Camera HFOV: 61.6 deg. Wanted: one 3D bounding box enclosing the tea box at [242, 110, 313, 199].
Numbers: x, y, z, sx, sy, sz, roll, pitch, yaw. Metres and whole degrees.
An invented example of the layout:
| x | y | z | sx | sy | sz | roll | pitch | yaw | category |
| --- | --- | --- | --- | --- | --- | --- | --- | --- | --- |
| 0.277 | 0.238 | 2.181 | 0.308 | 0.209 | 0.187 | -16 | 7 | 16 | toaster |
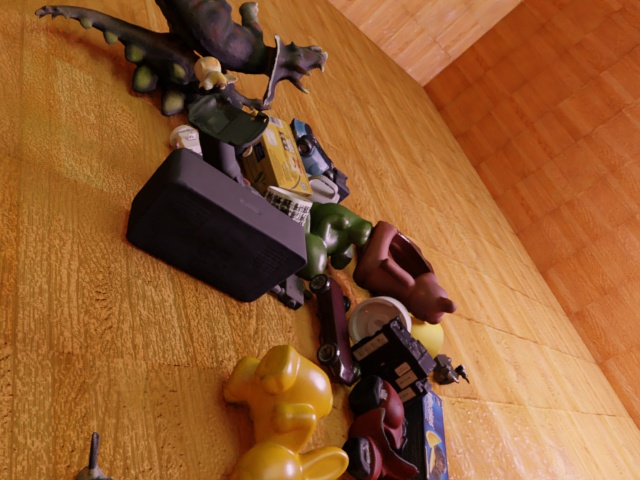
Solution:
| x | y | z | sx | sy | sz | roll | pitch | yaw | category |
| --- | --- | --- | --- | --- | --- | --- | --- | --- | --- |
| -0.089 | -0.147 | 1.009 | 0.098 | 0.068 | 0.169 | 10 | 56 | -49 | tea box |

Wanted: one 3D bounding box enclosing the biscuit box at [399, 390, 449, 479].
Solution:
| x | y | z | sx | sy | sz | roll | pitch | yaw | category |
| --- | --- | --- | --- | --- | --- | --- | --- | --- | --- |
| 0.165 | 0.328 | 0.879 | 0.059 | 0.063 | 0.203 | 44 | 27 | -17 | biscuit box |

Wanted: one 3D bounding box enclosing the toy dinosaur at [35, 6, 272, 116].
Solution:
| x | y | z | sx | sy | sz | roll | pitch | yaw | category |
| --- | --- | --- | --- | --- | --- | --- | --- | --- | --- |
| -0.270 | -0.322 | 0.978 | 0.471 | 0.105 | 0.199 | 18 | 44 | -42 | toy dinosaur |

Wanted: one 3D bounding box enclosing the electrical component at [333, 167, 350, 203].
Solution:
| x | y | z | sx | sy | sz | roll | pitch | yaw | category |
| --- | --- | --- | --- | --- | --- | --- | --- | --- | --- |
| 0.027 | -0.104 | 1.205 | 0.047 | 0.075 | 0.119 | 37 | 25 | -26 | electrical component |

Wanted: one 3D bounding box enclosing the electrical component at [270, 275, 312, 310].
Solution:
| x | y | z | sx | sy | sz | roll | pitch | yaw | category |
| --- | --- | --- | --- | --- | --- | --- | --- | --- | --- |
| -0.048 | 0.085 | 0.896 | 0.094 | 0.021 | 0.063 | 37 | 29 | -30 | electrical component |

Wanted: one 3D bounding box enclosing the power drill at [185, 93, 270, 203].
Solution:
| x | y | z | sx | sy | sz | roll | pitch | yaw | category |
| --- | --- | --- | --- | --- | --- | --- | --- | --- | --- |
| -0.121 | -0.100 | 0.790 | 0.232 | 0.207 | 0.086 | 29 | 61 | 10 | power drill |

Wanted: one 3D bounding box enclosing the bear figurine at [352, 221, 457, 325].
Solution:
| x | y | z | sx | sy | sz | roll | pitch | yaw | category |
| --- | --- | --- | --- | --- | --- | --- | --- | --- | --- |
| 0.167 | 0.070 | 1.022 | 0.196 | 0.120 | 0.132 | 22 | 63 | 3 | bear figurine |

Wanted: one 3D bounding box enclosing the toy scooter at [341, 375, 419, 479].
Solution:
| x | y | z | sx | sy | sz | roll | pitch | yaw | category |
| --- | --- | --- | --- | --- | --- | --- | --- | --- | --- |
| 0.097 | 0.297 | 0.795 | 0.135 | 0.075 | 0.184 | 45 | 29 | -13 | toy scooter |

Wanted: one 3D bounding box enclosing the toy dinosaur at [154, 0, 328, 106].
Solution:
| x | y | z | sx | sy | sz | roll | pitch | yaw | category |
| --- | --- | --- | --- | --- | --- | --- | --- | --- | --- |
| -0.174 | -0.365 | 0.947 | 0.404 | 0.131 | 0.192 | 14 | 42 | -41 | toy dinosaur |

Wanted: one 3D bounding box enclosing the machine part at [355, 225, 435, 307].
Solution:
| x | y | z | sx | sy | sz | roll | pitch | yaw | category |
| --- | --- | --- | --- | --- | --- | --- | --- | --- | --- |
| 0.174 | 0.074 | 1.202 | 0.201 | 0.087 | 0.201 | 34 | 30 | -30 | machine part |

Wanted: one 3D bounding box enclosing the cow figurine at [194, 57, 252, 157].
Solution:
| x | y | z | sx | sy | sz | roll | pitch | yaw | category |
| --- | --- | --- | --- | --- | --- | --- | --- | --- | --- |
| -0.165 | -0.223 | 0.910 | 0.098 | 0.068 | 0.167 | 32 | -37 | 54 | cow figurine |

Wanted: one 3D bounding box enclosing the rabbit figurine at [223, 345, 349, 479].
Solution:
| x | y | z | sx | sy | sz | roll | pitch | yaw | category |
| --- | --- | --- | --- | --- | --- | --- | --- | --- | --- |
| -0.051 | 0.234 | 0.628 | 0.162 | 0.122 | 0.173 | 48 | 38 | -28 | rabbit figurine |

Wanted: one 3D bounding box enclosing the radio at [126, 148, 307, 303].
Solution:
| x | y | z | sx | sy | sz | roll | pitch | yaw | category |
| --- | --- | --- | --- | --- | --- | --- | --- | --- | --- |
| -0.140 | -0.009 | 0.742 | 0.229 | 0.131 | 0.073 | 34 | 31 | -32 | radio |

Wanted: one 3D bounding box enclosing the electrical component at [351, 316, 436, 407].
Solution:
| x | y | z | sx | sy | sz | roll | pitch | yaw | category |
| --- | --- | --- | --- | --- | --- | --- | --- | --- | --- |
| 0.124 | 0.212 | 0.905 | 0.134 | 0.115 | 0.058 | 55 | 30 | 8 | electrical component |

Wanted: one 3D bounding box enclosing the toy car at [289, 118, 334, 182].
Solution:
| x | y | z | sx | sy | sz | roll | pitch | yaw | category |
| --- | --- | --- | --- | --- | --- | --- | --- | --- | --- |
| -0.041 | -0.171 | 1.148 | 0.161 | 0.103 | 0.109 | 54 | 17 | -28 | toy car |

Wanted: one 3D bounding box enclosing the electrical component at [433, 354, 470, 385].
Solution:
| x | y | z | sx | sy | sz | roll | pitch | yaw | category |
| --- | --- | --- | --- | --- | --- | --- | --- | --- | --- |
| 0.275 | 0.277 | 1.145 | 0.102 | 0.045 | 0.078 | 21 | 40 | -47 | electrical component |

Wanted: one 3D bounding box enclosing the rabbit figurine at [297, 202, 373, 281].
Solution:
| x | y | z | sx | sy | sz | roll | pitch | yaw | category |
| --- | --- | --- | --- | --- | --- | --- | --- | --- | --- |
| -0.002 | -0.003 | 0.986 | 0.159 | 0.121 | 0.170 | 46 | 41 | -4 | rabbit figurine |

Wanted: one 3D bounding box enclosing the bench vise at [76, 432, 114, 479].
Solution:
| x | y | z | sx | sy | sz | roll | pitch | yaw | category |
| --- | --- | --- | --- | --- | --- | --- | --- | --- | --- |
| -0.139 | 0.274 | 0.403 | 0.241 | 0.128 | 0.223 | 40 | 29 | 27 | bench vise |

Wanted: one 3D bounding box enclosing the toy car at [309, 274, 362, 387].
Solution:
| x | y | z | sx | sy | sz | roll | pitch | yaw | category |
| --- | --- | --- | --- | --- | --- | --- | --- | --- | --- |
| 0.021 | 0.148 | 0.889 | 0.089 | 0.053 | 0.202 | 50 | 24 | -43 | toy car |

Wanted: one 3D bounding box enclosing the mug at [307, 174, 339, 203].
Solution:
| x | y | z | sx | sy | sz | roll | pitch | yaw | category |
| --- | --- | --- | --- | --- | --- | --- | --- | --- | --- |
| -0.021 | -0.095 | 1.090 | 0.107 | 0.109 | 0.081 | 35 | 54 | -10 | mug |
